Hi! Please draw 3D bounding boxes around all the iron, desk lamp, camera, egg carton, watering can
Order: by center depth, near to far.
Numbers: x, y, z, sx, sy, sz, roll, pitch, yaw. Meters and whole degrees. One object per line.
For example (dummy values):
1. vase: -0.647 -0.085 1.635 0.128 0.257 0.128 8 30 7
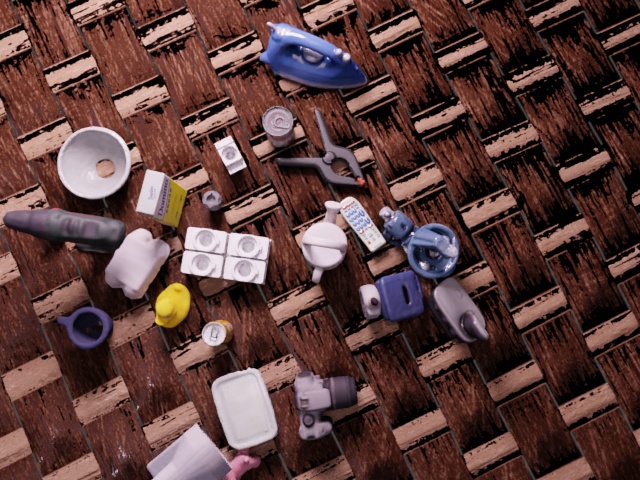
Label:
1. desk lamp: -0.278 0.475 1.192 0.203 0.213 0.118 -40 86 -4
2. watering can: 0.009 0.004 1.249 0.101 0.194 0.173 -9 85 -1
3. camera: 0.015 0.360 1.262 0.137 0.101 0.143 -8 85 -1
4. egg carton: -0.416 0.053 1.304 0.107 0.069 0.150 30 85 3
5. iron: -0.007 -0.430 1.316 0.258 0.141 0.119 19 85 2

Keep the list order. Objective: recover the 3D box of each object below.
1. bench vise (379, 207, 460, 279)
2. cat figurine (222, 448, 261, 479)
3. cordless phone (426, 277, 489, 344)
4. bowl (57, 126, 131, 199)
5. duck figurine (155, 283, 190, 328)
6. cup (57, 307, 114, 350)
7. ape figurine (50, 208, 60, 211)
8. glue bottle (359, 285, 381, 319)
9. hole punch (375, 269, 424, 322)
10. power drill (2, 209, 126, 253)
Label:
1. bench vise: 0.214 0.009 1.236 0.207 0.219 0.121 21 85 2
2. cat figurine: -0.193 0.513 1.237 0.067 0.117 0.128 44 86 4
3. cordless phone: 0.309 0.154 1.241 0.094 0.185 0.147 -37 86 -3
4. bowl: -0.508 -0.171 1.322 0.167 0.074 0.167 0 85 0
5. duck figurine: -0.338 0.148 1.287 0.077 0.086 0.105 23 85 2
6. cup: -0.514 0.192 1.277 0.117 0.095 0.092 14 85 1
7. ape figurine: -0.615 -0.040 1.300 0.076 0.092 0.078 -41 86 -4
8. glue bottle: 0.113 0.135 1.247 0.037 0.173 0.078 -10 84 -1
9. hole punch: 0.183 0.124 1.290 0.101 0.091 0.109 -14 85 -2
10. power drill: -0.524 -0.020 1.240 0.229 0.208 0.076 5 84 0
